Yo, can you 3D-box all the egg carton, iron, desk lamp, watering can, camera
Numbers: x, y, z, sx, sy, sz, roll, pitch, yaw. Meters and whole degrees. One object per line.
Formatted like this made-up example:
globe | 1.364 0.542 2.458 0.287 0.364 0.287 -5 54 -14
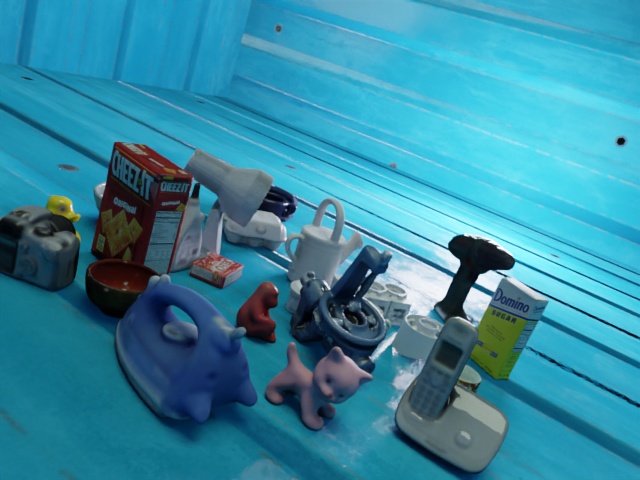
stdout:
egg carton | -0.155 -0.028 1.350 0.151 0.069 0.107 10 19 -24
iron | -0.187 0.121 0.754 0.257 0.141 0.119 31 21 34
desk lamp | -0.215 -0.067 1.169 0.203 0.213 0.118 16 18 -8
watering can | 0.010 0.003 1.217 0.100 0.194 0.173 30 21 33
camera | -0.445 -0.002 0.929 0.143 0.101 0.137 20 18 6

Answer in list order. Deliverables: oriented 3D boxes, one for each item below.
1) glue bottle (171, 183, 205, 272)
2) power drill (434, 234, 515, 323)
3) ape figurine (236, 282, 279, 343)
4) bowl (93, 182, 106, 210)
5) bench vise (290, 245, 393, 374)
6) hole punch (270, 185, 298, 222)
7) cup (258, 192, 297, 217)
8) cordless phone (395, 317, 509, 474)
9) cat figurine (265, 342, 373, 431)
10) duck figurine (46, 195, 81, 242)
glue bottle | -0.249 -0.026 1.080 0.037 0.173 0.078 27 19 25
power drill | 0.334 0.087 1.270 0.076 0.208 0.229 13 18 -17
ape figurine | -0.095 0.113 0.951 0.076 0.092 0.078 19 18 0
bowl | -0.392 -0.060 1.199 0.167 0.075 0.167 17 18 -5
bench vise | 0.031 0.091 0.931 0.206 0.220 0.122 29 20 30
hole punch | -0.118 -0.111 1.602 0.108 0.091 0.101 21 18 8
cup | -0.125 -0.065 1.450 0.118 0.095 0.091 14 18 -15
cordless phone | 0.199 0.212 0.796 0.147 0.185 0.094 26 19 23
cat figurine | 0.001 0.187 0.783 0.127 0.118 0.067 26 19 23
duck figurine | -0.478 -0.040 1.035 0.104 0.086 0.078 22 18 11
